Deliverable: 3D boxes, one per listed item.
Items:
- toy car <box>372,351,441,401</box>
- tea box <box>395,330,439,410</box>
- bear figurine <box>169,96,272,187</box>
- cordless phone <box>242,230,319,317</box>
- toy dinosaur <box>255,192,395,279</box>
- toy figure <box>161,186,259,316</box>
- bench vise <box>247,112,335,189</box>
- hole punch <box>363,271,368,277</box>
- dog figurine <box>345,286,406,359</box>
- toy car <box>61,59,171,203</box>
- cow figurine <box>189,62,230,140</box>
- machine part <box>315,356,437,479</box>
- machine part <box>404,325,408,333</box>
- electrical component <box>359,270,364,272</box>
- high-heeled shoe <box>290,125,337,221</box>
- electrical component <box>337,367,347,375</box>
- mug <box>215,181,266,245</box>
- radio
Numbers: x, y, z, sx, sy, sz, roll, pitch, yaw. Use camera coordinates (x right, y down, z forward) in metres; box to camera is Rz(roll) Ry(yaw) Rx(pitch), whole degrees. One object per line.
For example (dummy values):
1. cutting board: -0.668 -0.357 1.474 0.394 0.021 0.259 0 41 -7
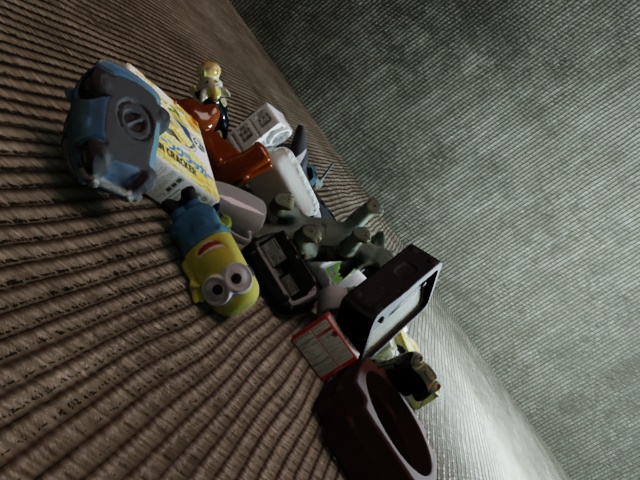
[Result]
1. toy car: 0.135 0.241 0.945 0.056 0.202 0.073 -33 90 -34
2. tea box: 0.203 0.295 1.253 0.098 0.068 0.170 45 17 -30
3. bear figurine: -0.190 -0.193 0.994 0.196 0.132 0.120 60 -3 2
4. cordless phone: -0.055 0.063 0.960 0.146 0.089 0.184 57 3 14
5. toy dinosaur: -0.007 0.000 1.069 0.405 0.192 0.131 9 55 -14
6. toy figure: -0.144 0.016 0.723 0.180 0.082 0.089 56 15 18
7. bench vise: -0.093 -0.201 1.315 0.240 0.129 0.224 25 35 -30
8. hole punch: 0.114 0.106 1.386 0.142 0.092 0.116 44 13 -26
9. dog figurine: 0.095 0.199 1.123 0.173 0.121 0.190 41 -26 41
10. toy car: -0.249 -0.117 0.629 0.109 0.103 0.161 24 58 -50
11. cow figurine: -0.214 -0.262 1.059 0.167 0.068 0.098 103 -31 -58
12. machine part: 0.087 0.294 0.817 0.201 0.087 0.201 56 12 4
13. machine part: 0.140 0.175 1.318 0.243 0.079 0.079 46 16 -28
14. electrical component: 0.066 0.056 1.283 0.047 0.075 0.119 54 -11 -9
15. high-heeled shoe: -0.007 -0.123 1.198 0.145 0.248 0.086 8 14 -2
16. electrical component: 0.038 0.203 0.973 0.078 0.045 0.102 2 44 -37
17. mug: -0.151 -0.042 0.866 0.107 0.081 0.110 29 36 -36
18. radio: 0.122 0.110 0.954 0.073 0.131 0.229 33 44 25
